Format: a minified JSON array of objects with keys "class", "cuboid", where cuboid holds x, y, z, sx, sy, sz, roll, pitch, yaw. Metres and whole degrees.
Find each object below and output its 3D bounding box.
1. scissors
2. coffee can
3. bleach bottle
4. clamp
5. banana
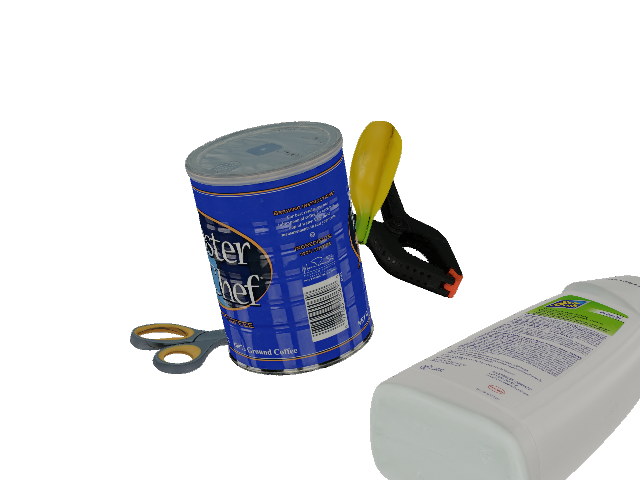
[{"class":"scissors","cuboid":[-0.108,0.117,1.182,0.201,0.016,0.096,3,27,-17]},{"class":"coffee can","cuboid":[-0.025,0.003,0.709,0.103,0.140,0.103,-9,22,4]},{"class":"bleach bottle","cuboid":[0.144,0.074,0.610,0.103,0.068,0.250,19,29,41]},{"class":"clamp","cuboid":[0.072,-0.007,1.219,0.164,0.036,0.210,-18,51,-36]},{"class":"banana","cuboid":[0.043,-0.066,0.895,0.037,0.070,0.197,25,24,-3]}]
